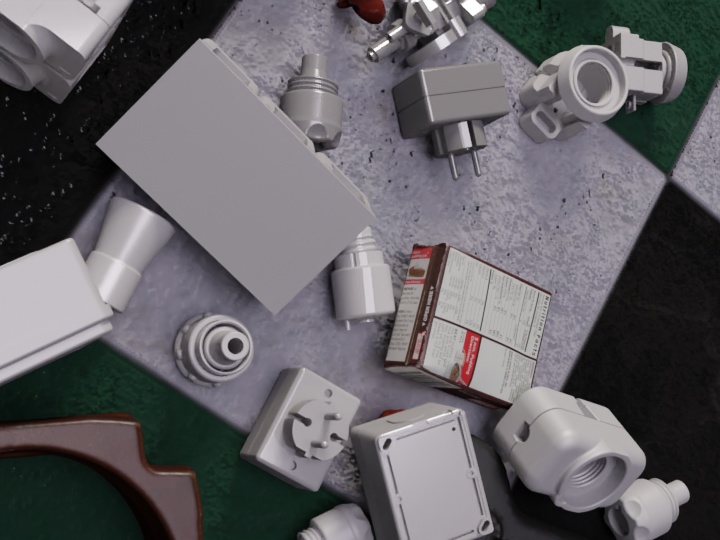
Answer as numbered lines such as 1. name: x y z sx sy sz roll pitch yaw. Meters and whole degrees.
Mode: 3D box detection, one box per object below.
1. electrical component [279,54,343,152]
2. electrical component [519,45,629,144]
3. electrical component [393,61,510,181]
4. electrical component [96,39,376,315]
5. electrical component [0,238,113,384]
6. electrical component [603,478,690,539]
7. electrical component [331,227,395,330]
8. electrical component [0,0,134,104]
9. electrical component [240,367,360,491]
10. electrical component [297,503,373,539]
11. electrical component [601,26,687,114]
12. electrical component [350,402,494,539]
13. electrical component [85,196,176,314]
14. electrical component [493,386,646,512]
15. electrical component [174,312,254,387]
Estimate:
1. electrical component: -0.032 -0.113 0.720 0.043 0.043 0.062 8 80 -22
2. electrical component: 0.161 -0.133 0.799 0.058 0.057 0.078 44 69 -13
3. electrical component: 0.068 -0.102 0.760 0.066 0.047 0.076 -11 87 -23
4. electrical component: -0.075 -0.060 0.673 0.089 0.061 0.150 -44 103 7
5. electrical component: -0.202 0.034 0.594 0.109 0.109 0.056 -26 92 -24
6. electrical component: 0.214 0.174 0.792 0.062 0.043 0.043 -18 91 -25
7. electrical component: 0.000 0.000 0.722 0.040 0.040 0.078 -6 86 -24
8. electrical component: -0.229 -0.180 0.610 0.186 0.105 0.060 37 71 -15
9. electrical component: -0.031 0.100 0.677 0.047 0.077 0.065 32 72 -17
10. electrical component: -0.024 0.176 0.694 0.061 0.035 0.035 -22 92 -22
11. electrical component: 0.218 -0.154 0.832 0.055 0.048 0.066 3 83 -15
12. electrical component: 0.038 0.138 0.679 0.062 0.061 0.096 -15 94 -19
13. electrical component: -0.148 -0.007 0.660 0.044 0.044 0.065 30 78 -17
14. electrical component: 0.147 0.126 0.741 0.095 0.059 0.053 20 114 -36
15. electrical component: -0.086 0.049 0.667 0.048 0.062 0.048 3 83 -23
